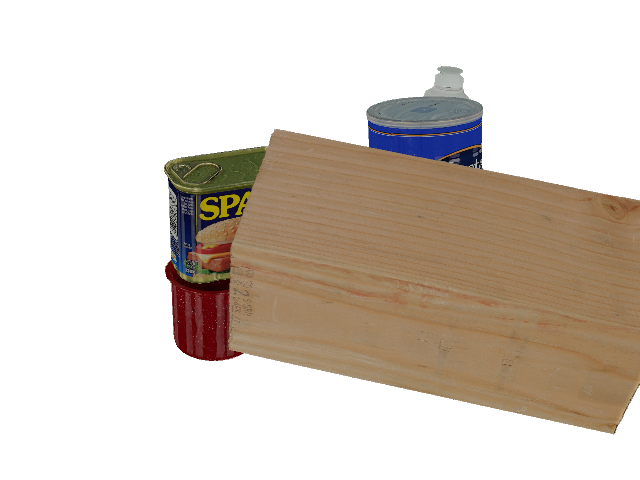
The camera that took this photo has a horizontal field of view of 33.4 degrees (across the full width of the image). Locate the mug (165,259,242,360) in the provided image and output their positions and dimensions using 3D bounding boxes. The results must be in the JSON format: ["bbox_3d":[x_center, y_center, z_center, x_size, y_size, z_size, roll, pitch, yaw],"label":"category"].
[{"bbox_3d":[-0.094,0.067,1.027,0.093,0.081,0.117,-22,35,-38],"label":"mug"}]

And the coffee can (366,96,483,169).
[{"bbox_3d":[0.095,-0.051,0.962,0.103,0.140,0.103,-3,19,1],"label":"coffee can"}]

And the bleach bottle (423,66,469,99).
[{"bbox_3d":[0.134,-0.067,1.197,0.068,0.251,0.102,-1,24,-12],"label":"bleach bottle"}]

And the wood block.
[{"bbox_3d":[0.063,0.021,0.559,0.206,0.090,0.090,12,-42,5],"label":"wood block"}]

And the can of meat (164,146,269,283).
[{"bbox_3d":[-0.068,-0.020,0.829,0.102,0.084,0.057,-10,31,-21],"label":"can of meat"}]
